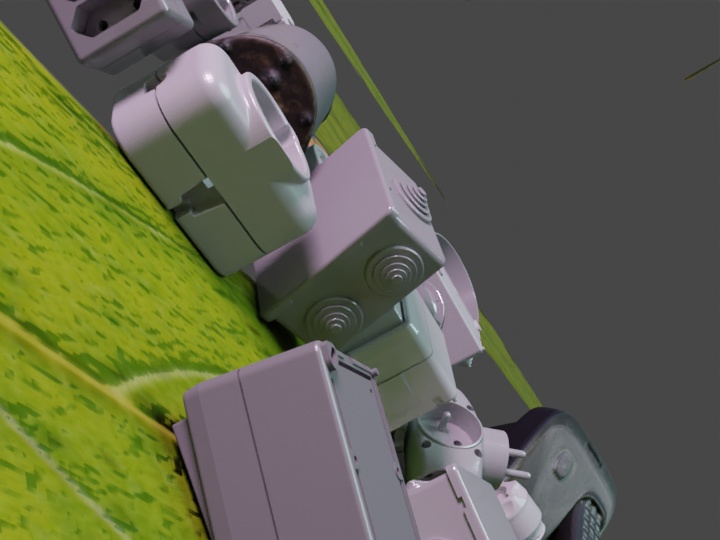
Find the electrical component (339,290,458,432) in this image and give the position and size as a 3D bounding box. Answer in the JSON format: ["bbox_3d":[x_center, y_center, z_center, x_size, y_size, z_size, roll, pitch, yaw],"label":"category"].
[{"bbox_3d":[0.011,0.042,0.611,0.061,0.062,0.096,58,10,-20],"label":"electrical component"}]

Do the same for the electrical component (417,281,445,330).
[{"bbox_3d":[0.027,0.026,0.762,0.057,0.058,0.078,40,23,-59],"label":"electrical component"}]

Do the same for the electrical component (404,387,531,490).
[{"bbox_3d":[0.066,0.112,0.656,0.077,0.079,0.044,-93,-162,-56],"label":"electrical component"}]

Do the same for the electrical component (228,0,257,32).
[{"bbox_3d":[-0.106,-0.188,0.656,0.096,0.062,0.061,55,11,-35],"label":"electrical component"}]

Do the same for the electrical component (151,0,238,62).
[{"bbox_3d":[-0.103,-0.150,0.603,0.055,0.047,0.055,59,10,-16],"label":"electrical component"}]

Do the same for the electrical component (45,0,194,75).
[{"bbox_3d":[-0.111,-0.129,0.500,0.065,0.047,0.077,62,9,2],"label":"electrical component"}]

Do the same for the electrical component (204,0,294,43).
[{"bbox_3d":[-0.092,-0.191,0.756,0.089,0.056,0.050,57,10,-28],"label":"electrical component"}]

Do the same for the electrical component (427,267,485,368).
[{"bbox_3d":[0.057,0.042,0.865,0.096,0.061,0.061,60,9,-11],"label":"electrical component"}]

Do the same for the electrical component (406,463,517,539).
[{"bbox_3d":[0.057,0.157,0.565,0.099,0.048,0.100,66,10,25],"label":"electrical component"}]

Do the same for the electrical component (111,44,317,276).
[{"bbox_3d":[-0.062,-0.052,0.498,0.095,0.059,0.053,56,11,-32],"label":"electrical component"}]

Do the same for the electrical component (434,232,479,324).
[{"bbox_3d":[0.068,0.020,0.979,0.099,0.064,0.099,59,9,-16],"label":"electrical component"}]

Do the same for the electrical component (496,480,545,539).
[{"bbox_3d":[0.116,0.190,0.798,0.062,0.043,0.043,54,11,-13],"label":"electrical component"}]

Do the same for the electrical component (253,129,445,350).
[{"bbox_3d":[-0.008,-0.013,0.565,0.048,0.100,0.099,41,19,-30],"label":"electrical component"}]

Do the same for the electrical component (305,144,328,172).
[{"bbox_3d":[-0.034,-0.042,0.660,0.055,0.047,0.055,59,10,-16],"label":"electrical component"}]

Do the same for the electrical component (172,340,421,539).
[{"bbox_3d":[-0.018,0.081,0.364,0.062,0.061,0.096,39,33,-67],"label":"electrical component"}]
